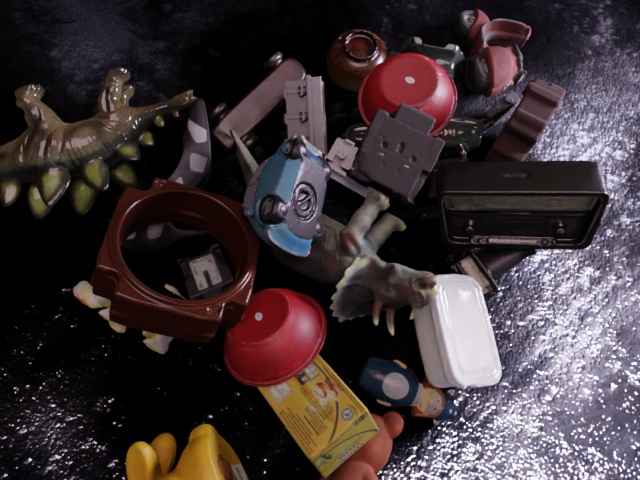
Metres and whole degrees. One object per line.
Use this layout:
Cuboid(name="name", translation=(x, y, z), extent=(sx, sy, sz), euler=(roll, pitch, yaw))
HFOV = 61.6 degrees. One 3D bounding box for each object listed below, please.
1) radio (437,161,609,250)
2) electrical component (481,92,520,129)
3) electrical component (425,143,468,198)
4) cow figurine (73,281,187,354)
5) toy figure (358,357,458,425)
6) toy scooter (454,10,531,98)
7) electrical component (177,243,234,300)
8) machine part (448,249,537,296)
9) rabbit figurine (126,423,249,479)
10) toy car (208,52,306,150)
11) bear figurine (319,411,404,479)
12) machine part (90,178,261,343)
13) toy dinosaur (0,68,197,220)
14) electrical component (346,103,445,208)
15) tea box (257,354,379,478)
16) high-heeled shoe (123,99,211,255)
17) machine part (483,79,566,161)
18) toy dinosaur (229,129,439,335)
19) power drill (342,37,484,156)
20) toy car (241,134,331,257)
Cuboid(name="radio", translation=(0.294, -0.050, 0.809), extent=(0.230, 0.131, 0.073), euler=(2, 50, 15))
Cuboid(name="electrical component", translation=(0.316, -0.227, 0.929), extent=(0.094, 0.063, 0.021), euler=(-32, 77, -13))
Cuboid(name="electrical component", translation=(0.205, -0.113, 0.886), extent=(0.102, 0.078, 0.045), euler=(-12, 50, -1))
Cuboid(name="cow figurine", translation=(-0.277, 0.090, 0.801), extent=(0.167, 0.068, 0.098), euler=(31, 68, 3))
Cuboid(name="toy figure", translation=(0.132, 0.224, 0.788), extent=(0.154, 0.058, 0.064), euler=(24, 111, 3))
Cuboid(name="toy scooter", translation=(0.321, -0.337, 0.961), extent=(0.135, 0.075, 0.184), euler=(-3, 68, -5))
Cuboid(name="electrical component", translation=(-0.162, 0.070, 0.811), extent=(0.075, 0.047, 0.119), euler=(-26, 63, -10))
Cuboid(name="machine part", translation=(0.282, 0.035, 0.863), extent=(0.139, 0.039, 0.084), euler=(-32, 69, -10))
Cuboid(name="rabbit figurine", translation=(-0.196, 0.335, 0.710), extent=(0.173, 0.122, 0.162), euler=(-38, 75, 6))
Cuboid(name="toy car", translation=(-0.102, -0.232, 0.916), extent=(0.089, 0.053, 0.202), euler=(44, 77, -11))
Cuboid(name="bear figurine", translation=(0.050, 0.333, 0.733), extent=(0.120, 0.131, 0.196), euler=(-2, 37, 29))
Cuboid(name="machine part", translation=(-0.188, 0.024, 0.729), extent=(0.201, 0.087, 0.201), euler=(16, 52, -14))
Cuboid(name="toy dinosaur", translation=(-0.416, -0.140, 0.849), extent=(0.472, 0.105, 0.198), euler=(-19, 78, -4))
Cuboid(name="electrical component", translation=(0.115, -0.131, 0.801), extent=(0.115, 0.058, 0.134), euler=(25, 90, -1))
Cuboid(name="tea box", translation=(-0.012, 0.219, 0.734), extent=(0.098, 0.068, 0.170), euler=(-36, 45, -12))
Cuboid(name="high-heeled shoe", translation=(-0.245, -0.101, 0.845), extent=(0.145, 0.086, 0.248), euler=(0, 85, -12))
Cuboid(name="machine part", translation=(0.316, -0.169, 0.860), extent=(0.056, 0.179, 0.179), euler=(31, 74, 10))
Cuboid(name="toy dinosaur", translation=(-0.007, -0.006, 0.824), extent=(0.405, 0.131, 0.192), euler=(27, 79, 14))
Cuboid(name="power drill", translation=(0.165, -0.240, 0.919), extent=(0.232, 0.086, 0.207), euler=(9, 68, 1))
Cuboid(name="toy car", translation=(-0.055, -0.061, 0.739), extent=(0.103, 0.109, 0.161), euler=(1, 74, 36))
